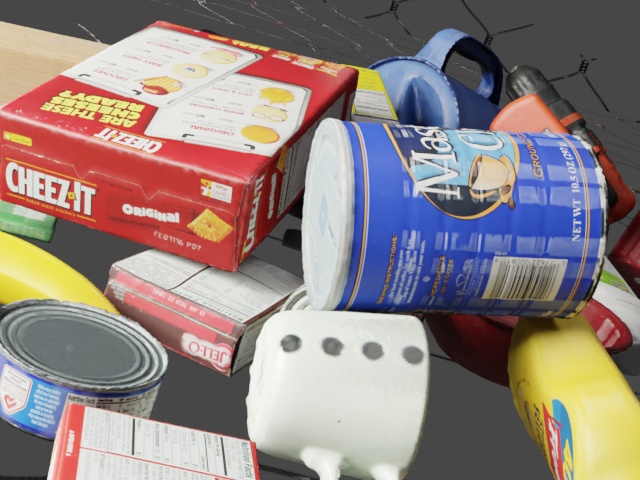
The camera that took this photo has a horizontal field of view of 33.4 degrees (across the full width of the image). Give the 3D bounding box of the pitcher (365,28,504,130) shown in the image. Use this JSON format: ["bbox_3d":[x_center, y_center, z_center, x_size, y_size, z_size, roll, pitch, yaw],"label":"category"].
[{"bbox_3d":[0.136,-0.108,1.092,0.149,0.145,0.242,-22,-16,30],"label":"pitcher"}]

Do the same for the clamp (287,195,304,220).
[{"bbox_3d":[0.028,-0.024,0.929,0.210,0.036,0.164,21,23,18],"label":"clamp"}]

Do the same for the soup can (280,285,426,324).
[{"bbox_3d":[0.022,0.046,0.657,0.068,0.068,0.102,24,19,14],"label":"soup can"}]

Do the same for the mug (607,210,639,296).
[{"bbox_3d":[0.340,0.016,1.022,0.117,0.081,0.093,31,-13,31],"label":"mug"}]

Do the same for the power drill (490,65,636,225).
[{"bbox_3d":[0.218,-0.092,0.992,0.184,0.057,0.187,55,23,11],"label":"power drill"}]

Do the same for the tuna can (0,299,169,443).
[{"bbox_3d":[-0.119,0.063,0.513,0.086,0.034,0.086,18,17,-6],"label":"tuna can"}]

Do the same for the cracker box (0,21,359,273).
[{"bbox_3d":[-0.085,-0.071,0.708,0.164,0.072,0.213,16,30,13],"label":"cracker box"}]

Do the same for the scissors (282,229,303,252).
[{"bbox_3d":[-0.005,0.001,0.759,0.096,0.016,0.201,16,-4,24],"label":"scissors"}]

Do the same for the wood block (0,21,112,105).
[{"bbox_3d":[-0.207,-0.112,0.855,0.205,0.091,0.090,6,21,-35],"label":"wood block"}]

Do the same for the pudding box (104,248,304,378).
[{"bbox_3d":[-0.066,0.036,0.646,0.090,0.039,0.113,24,20,15],"label":"pudding box"}]

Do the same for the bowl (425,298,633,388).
[{"bbox_3d":[0.133,0.061,0.753,0.162,0.055,0.162,18,17,-6],"label":"bowl"}]

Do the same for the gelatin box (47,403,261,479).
[{"bbox_3d":[-0.068,0.106,0.445,0.089,0.030,0.073,16,16,-14],"label":"gelatin box"}]

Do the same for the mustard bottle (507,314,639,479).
[{"bbox_3d":[0.146,0.112,0.550,0.058,0.096,0.191,-12,20,1],"label":"mustard bottle"}]

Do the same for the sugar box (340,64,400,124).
[{"bbox_3d":[0.033,-0.074,0.880,0.048,0.093,0.176,6,26,-10],"label":"sugar box"}]

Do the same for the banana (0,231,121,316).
[{"bbox_3d":[-0.203,0.014,0.574,0.197,0.037,0.069,13,37,-16],"label":"banana"}]

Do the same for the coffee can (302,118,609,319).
[{"bbox_3d":[0.068,-0.010,0.575,0.140,0.103,0.103,2,21,-11],"label":"coffee can"}]

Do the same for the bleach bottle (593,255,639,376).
[{"bbox_3d":[0.208,0.037,0.895,0.102,0.068,0.251,18,19,-14],"label":"bleach bottle"}]

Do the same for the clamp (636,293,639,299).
[{"bbox_3d":[0.339,0.087,0.928,0.120,0.039,0.171,14,10,6],"label":"clamp"}]
